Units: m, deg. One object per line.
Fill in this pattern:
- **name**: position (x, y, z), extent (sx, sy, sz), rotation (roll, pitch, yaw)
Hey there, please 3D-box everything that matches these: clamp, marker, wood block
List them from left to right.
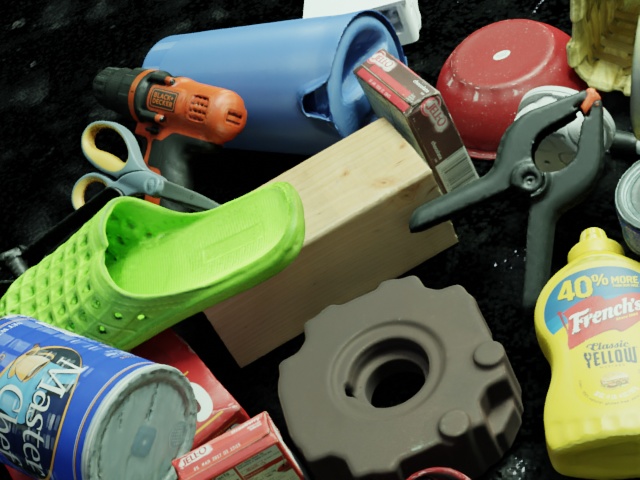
- **clamp**: position (-0.265, 0.028, 0.914), extent (0.164, 0.036, 0.210), rotation (-27, -6, -37)
- **wood block**: position (-0.006, 0.001, 0.869), extent (0.206, 0.090, 0.090), rotation (-30, 43, -3)
- **clamp**: position (0.163, -0.031, 0.799), extent (0.120, 0.039, 0.171), rotation (45, 101, 9)
- **marker**: position (0.284, -0.070, 0.845), extent (0.121, 0.020, 0.020), rotation (14, 57, 35)

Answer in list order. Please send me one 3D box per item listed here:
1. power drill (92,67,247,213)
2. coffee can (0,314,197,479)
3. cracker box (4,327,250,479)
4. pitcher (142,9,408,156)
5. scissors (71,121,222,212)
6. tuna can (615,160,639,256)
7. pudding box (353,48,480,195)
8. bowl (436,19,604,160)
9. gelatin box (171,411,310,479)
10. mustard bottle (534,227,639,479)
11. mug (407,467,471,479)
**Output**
- **power drill**: position (-0.159, -0.060, 0.959), extent (0.185, 0.057, 0.188), rotation (18, 95, 40)
- **coffee can**: position (-0.169, 0.117, 0.727), extent (0.140, 0.102, 0.102), rotation (14, 57, 32)
- **cracker box**: position (-0.167, 0.136, 0.833), extent (0.164, 0.072, 0.214), rotation (-39, 45, -12)
- **pitcher**: position (-0.043, -0.145, 1.012), extent (0.243, 0.149, 0.145), rotation (5, 67, 34)
- **scissors**: position (-0.151, -0.032, 0.902), extent (0.202, 0.016, 0.096), rotation (40, 107, 35)
- **tuna can**: position (0.251, -0.025, 0.744), extent (0.086, 0.033, 0.086), rotation (-17, 42, 16)
- **pudding box**: position (0.082, -0.097, 0.901), extent (0.039, 0.113, 0.090), rotation (-35, 44, -4)
- **bowl**: position (0.168, -0.146, 0.949), extent (0.162, 0.055, 0.162), rotation (-14, 45, 14)
- **gelatin box**: position (-0.051, 0.165, 0.735), extent (0.073, 0.089, 0.030), rotation (-28, 46, -1)
- **mustard bottle**: position (0.197, 0.067, 0.730), extent (0.096, 0.058, 0.191), rotation (-10, 45, 15)
- **mug**: position (0.055, 0.191, 0.660), extent (0.082, 0.093, 0.117), rotation (10, 55, 39)
